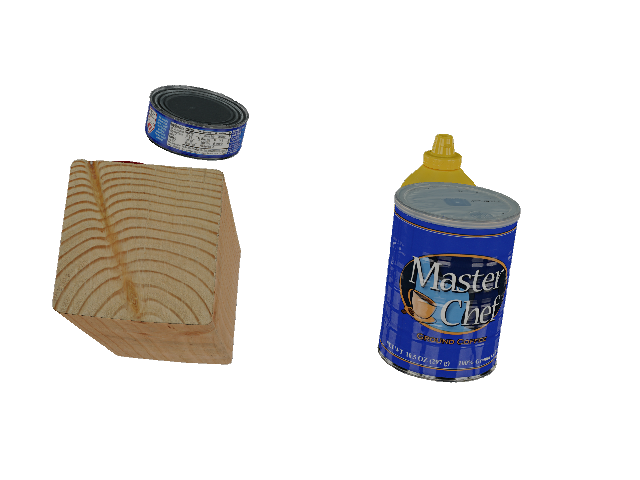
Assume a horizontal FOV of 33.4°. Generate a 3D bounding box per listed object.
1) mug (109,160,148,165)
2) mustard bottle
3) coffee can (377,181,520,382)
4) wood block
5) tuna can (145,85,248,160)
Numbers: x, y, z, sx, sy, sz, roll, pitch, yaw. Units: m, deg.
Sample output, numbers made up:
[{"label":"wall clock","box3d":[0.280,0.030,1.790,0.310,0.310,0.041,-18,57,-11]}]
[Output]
[{"label":"mug","box3d":[-0.205,-0.032,1.097,0.093,0.081,0.117,1,28,-7]},{"label":"mustard bottle","box3d":[0.127,-0.021,1.163,0.096,0.192,0.058,-3,19,-19]},{"label":"coffee can","box3d":[0.106,0.032,0.890,0.103,0.140,0.103,4,20,-2]},{"label":"wood block","box3d":[-0.103,0.023,0.692,0.090,0.091,0.206,5,-12,0]},{"label":"tuna can","box3d":[-0.106,-0.101,0.915,0.086,0.034,0.086,12,26,-6]}]
